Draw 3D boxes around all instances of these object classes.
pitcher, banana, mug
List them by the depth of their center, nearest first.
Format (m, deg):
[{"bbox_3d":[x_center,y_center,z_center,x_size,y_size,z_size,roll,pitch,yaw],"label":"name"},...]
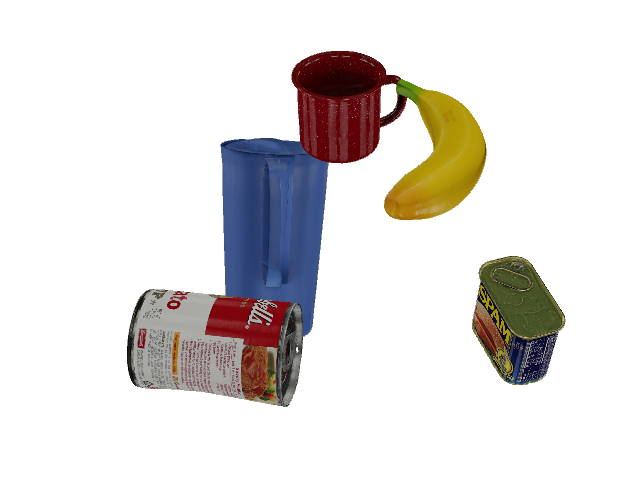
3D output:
[{"bbox_3d":[0.083,-0.060,0.755,0.069,0.037,0.197,5,30,3],"label":"banana"},{"bbox_3d":[0.030,-0.134,1.067,0.117,0.081,0.093,-13,41,-13],"label":"mug"},{"bbox_3d":[-0.058,-0.001,1.300,0.145,0.243,0.148,12,16,37],"label":"pitcher"}]

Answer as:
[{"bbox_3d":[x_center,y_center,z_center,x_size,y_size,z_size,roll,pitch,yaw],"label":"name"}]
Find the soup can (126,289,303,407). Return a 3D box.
[{"bbox_3d":[-0.067,0.070,0.700,0.102,0.068,0.068,5,1,10],"label":"soup can"}]

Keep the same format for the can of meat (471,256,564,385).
[{"bbox_3d":[0.193,0.081,1.060,0.057,0.102,0.084,-13,-42,-14],"label":"can of meat"}]
